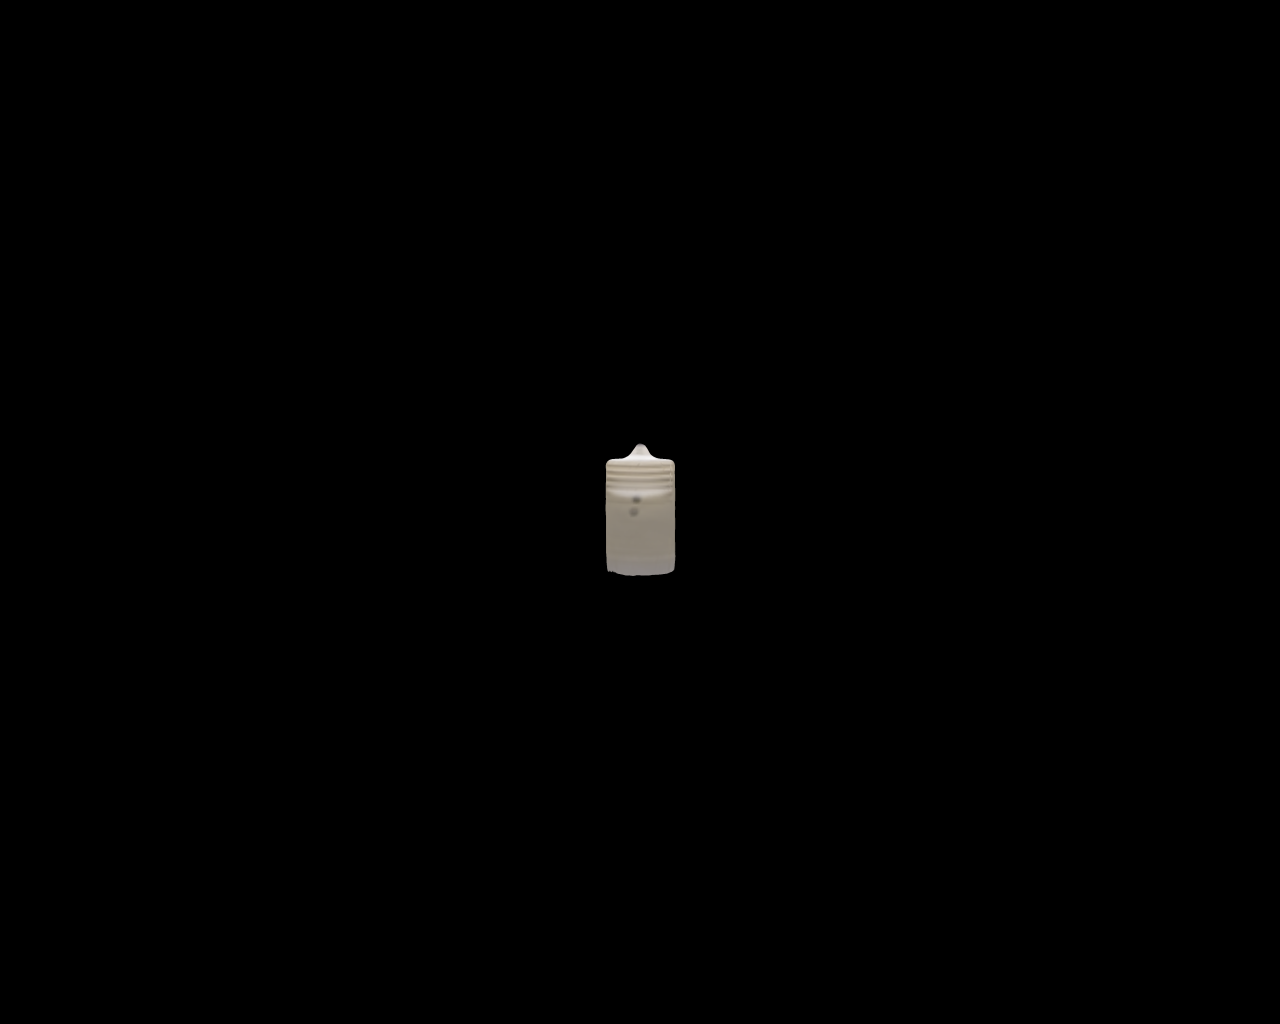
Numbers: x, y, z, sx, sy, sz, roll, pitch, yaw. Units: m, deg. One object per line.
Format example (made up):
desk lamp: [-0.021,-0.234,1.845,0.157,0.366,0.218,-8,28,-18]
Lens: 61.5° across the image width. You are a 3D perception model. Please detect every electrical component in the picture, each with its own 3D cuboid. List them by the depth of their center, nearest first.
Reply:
electrical component: [0.001,-0.003,0.650,0.043,0.081,0.043,0,5,0]
